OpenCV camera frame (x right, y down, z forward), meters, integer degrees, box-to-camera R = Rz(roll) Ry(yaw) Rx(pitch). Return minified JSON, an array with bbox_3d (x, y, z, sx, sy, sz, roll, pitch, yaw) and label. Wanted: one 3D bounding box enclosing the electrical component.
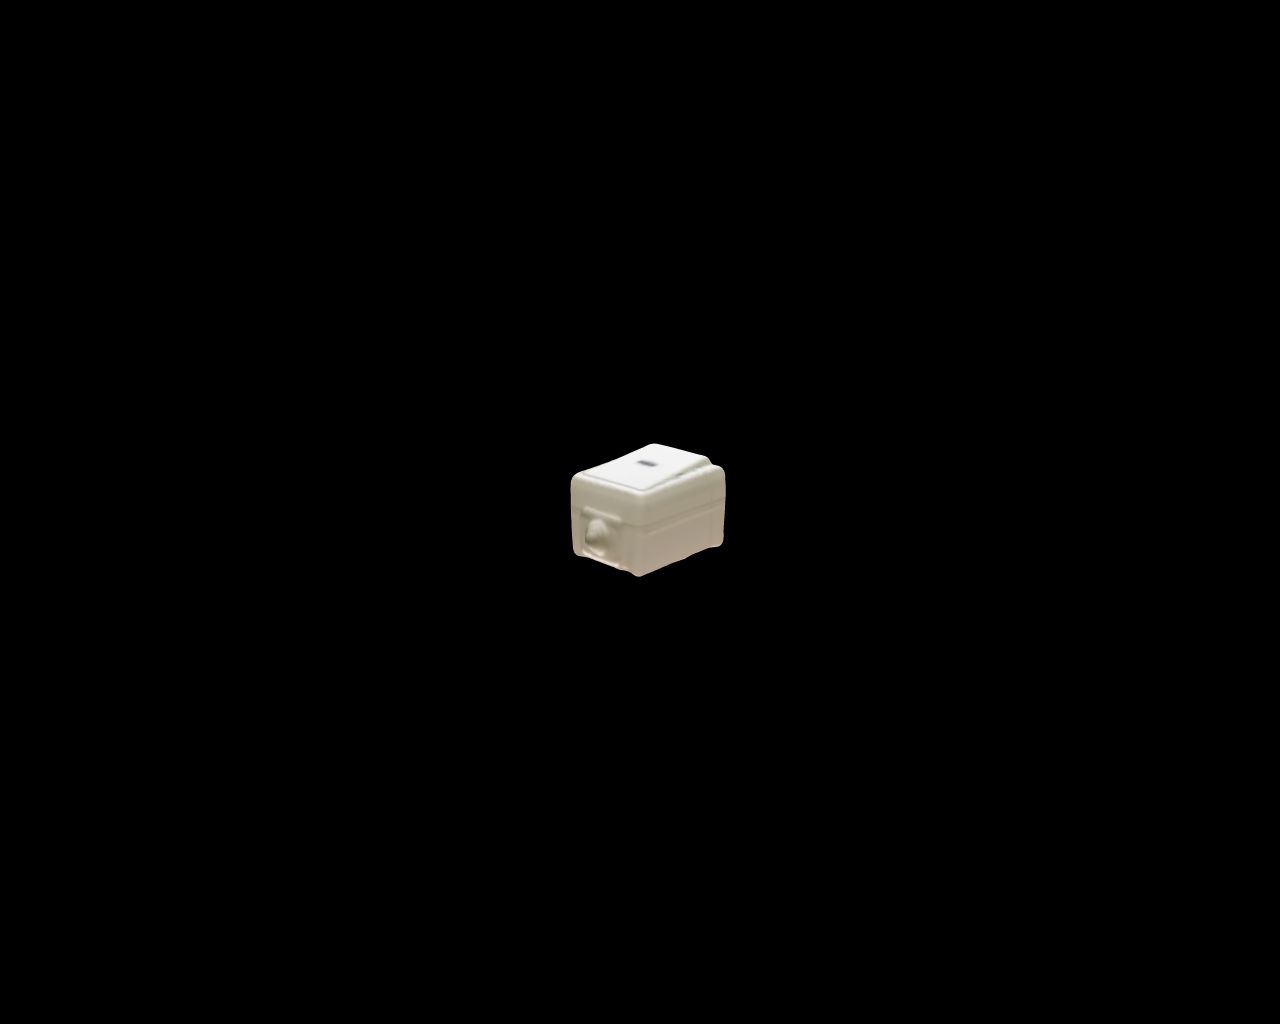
[{"bbox_3d":[0.001,-0.003,0.650,0.062,0.061,0.096,18,26,41],"label":"electrical component"}]
